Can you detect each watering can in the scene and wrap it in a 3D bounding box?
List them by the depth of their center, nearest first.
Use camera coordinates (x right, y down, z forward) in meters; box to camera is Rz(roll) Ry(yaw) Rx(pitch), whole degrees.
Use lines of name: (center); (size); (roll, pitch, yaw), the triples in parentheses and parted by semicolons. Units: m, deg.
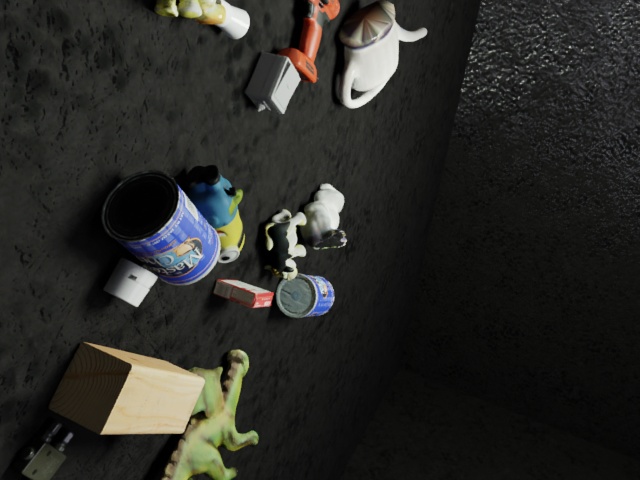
watering can: (0.149, -0.470, 1.230); (0.352, 0.105, 0.219); (-51, 153, -19)

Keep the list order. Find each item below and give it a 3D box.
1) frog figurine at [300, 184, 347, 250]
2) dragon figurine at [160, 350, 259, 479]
frog figurine: (0.004, -0.063, 1.248); (0.136, 0.122, 0.162); (31, 41, -61)
dragon figurine: (-0.235, 0.349, 0.945); (0.417, 0.122, 0.239); (-43, 127, -57)
